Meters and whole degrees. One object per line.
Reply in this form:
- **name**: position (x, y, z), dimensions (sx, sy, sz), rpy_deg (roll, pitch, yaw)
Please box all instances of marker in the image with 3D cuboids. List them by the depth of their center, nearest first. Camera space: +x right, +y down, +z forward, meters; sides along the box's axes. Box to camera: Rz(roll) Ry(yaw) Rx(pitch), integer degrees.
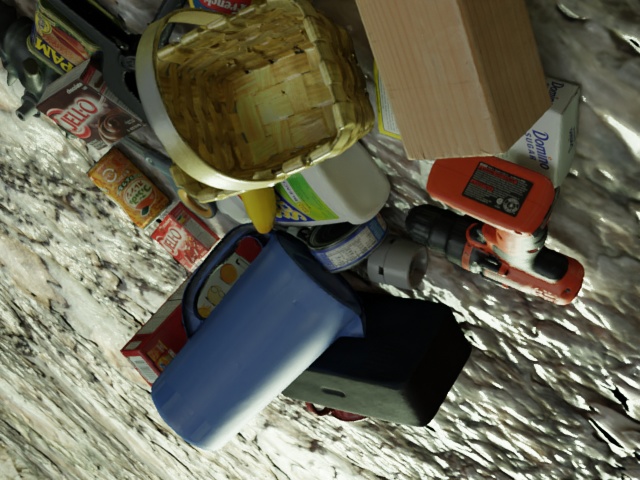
- **marker**: position (-0.008, 0.002, 1.244), dimensions (0.121, 0.020, 0.020), rpy_deg (28, 148, 19)

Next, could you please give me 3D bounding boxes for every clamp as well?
- **clamp**: position (-0.178, -0.195, 1.083), dimensions (0.165, 0.036, 0.210), rpy_deg (-1, 139, 20)

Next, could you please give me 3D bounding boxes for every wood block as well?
- **wood block**: position (0.092, -0.172, 0.794), dimensions (0.091, 0.090, 0.206), rpy_deg (1, 121, 41)

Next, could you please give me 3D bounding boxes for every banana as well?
- **banana**: position (-0.088, -0.089, 1.087), dimensions (0.197, 0.037, 0.070), rpy_deg (59, 160, -20)

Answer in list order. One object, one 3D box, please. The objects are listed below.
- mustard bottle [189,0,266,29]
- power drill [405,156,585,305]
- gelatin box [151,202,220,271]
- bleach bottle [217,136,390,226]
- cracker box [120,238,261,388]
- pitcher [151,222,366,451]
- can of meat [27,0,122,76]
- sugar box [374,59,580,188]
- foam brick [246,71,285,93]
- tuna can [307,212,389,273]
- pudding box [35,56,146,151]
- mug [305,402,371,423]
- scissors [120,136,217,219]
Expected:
- **mustard bottle**: position (-0.075, -0.231, 0.974), dimensions (0.096, 0.058, 0.192), rpy_deg (29, 148, 8)
- **power drill**: position (0.149, -0.017, 0.969), dimensions (0.185, 0.057, 0.187), rpy_deg (22, 166, 23)
- **gelatin box**: position (-0.180, -0.003, 1.413), dimensions (0.073, 0.030, 0.089), rpy_deg (43, 149, -6)
- **bleach bottle**: position (-0.037, -0.053, 1.164), dimensions (0.102, 0.068, 0.251), rpy_deg (50, 151, -17)
- **cracker box**: position (-0.120, 0.122, 1.331), dimensions (0.164, 0.213, 0.072), rpy_deg (52, 150, -19)
- **pitcher**: position (-0.082, 0.109, 1.188), dimensions (0.144, 0.243, 0.149), rpy_deg (34, -166, -41)
- **can of meat**: position (-0.273, -0.229, 1.194), dimensions (0.102, 0.057, 0.084), rpy_deg (39, 147, 1)
- **sugar box**: position (0.133, -0.111, 0.919), dimensions (0.176, 0.048, 0.093), rpy_deg (20, 145, 23)
- **foam brick**: position (-0.057, -0.145, 1.073), dimensions (0.078, 0.051, 0.053), rpy_deg (25, 147, 23)
- **tuna can**: position (0.029, -0.005, 1.130), dimensions (0.086, 0.086, 0.033), rpy_deg (-7, 126, 51)
- **pudding box**: position (-0.252, -0.150, 1.192), dimensions (0.090, 0.039, 0.114), rpy_deg (34, 147, -28)
- **mug**: position (0.030, 0.175, 1.342), dimensions (0.093, 0.117, 0.081), rpy_deg (34, 153, 59)
- **scissors**: position (-0.200, -0.086, 1.341), dimensions (0.202, 0.016, 0.096), rpy_deg (25, 147, 23)
